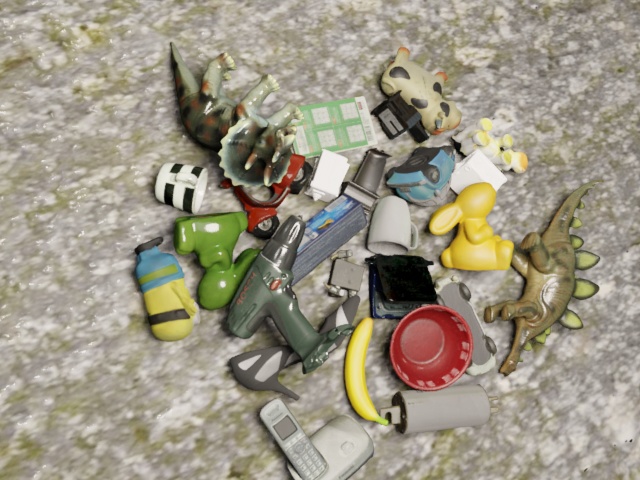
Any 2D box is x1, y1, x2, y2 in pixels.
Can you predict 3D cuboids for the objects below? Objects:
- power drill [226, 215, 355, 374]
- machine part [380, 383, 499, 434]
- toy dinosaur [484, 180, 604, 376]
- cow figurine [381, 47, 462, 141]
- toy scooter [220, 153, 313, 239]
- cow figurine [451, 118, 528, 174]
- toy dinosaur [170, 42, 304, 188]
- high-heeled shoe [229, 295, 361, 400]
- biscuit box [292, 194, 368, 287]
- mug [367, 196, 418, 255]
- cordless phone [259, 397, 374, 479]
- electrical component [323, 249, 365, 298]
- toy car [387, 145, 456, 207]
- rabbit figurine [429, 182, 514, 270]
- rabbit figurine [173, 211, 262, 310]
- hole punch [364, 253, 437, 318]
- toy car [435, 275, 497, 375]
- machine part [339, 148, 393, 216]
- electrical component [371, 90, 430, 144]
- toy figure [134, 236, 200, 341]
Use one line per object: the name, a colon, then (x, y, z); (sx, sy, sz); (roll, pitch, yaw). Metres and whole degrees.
power drill: (-0.042, 0.101, 0.892); (0.207, 0.086, 0.232); (41, 100, 15)
machine part: (0.227, 0.315, 1.009); (0.243, 0.079, 0.079); (0, 79, -13)
toy dinosaur: (0.474, 0.063, 1.112); (0.198, 0.105, 0.471); (24, 83, -16)
cow figurine: (0.215, -0.297, 1.129); (0.195, 0.085, 0.127); (32, 67, -8)
toy scooter: (-0.107, -0.104, 1.018); (0.135, 0.075, 0.184); (33, 78, -4)
cow figurine: (0.361, -0.184, 1.145); (0.167, 0.098, 0.068); (29, 67, -26)
toy dinosaur: (-0.178, -0.225, 0.981); (0.405, 0.131, 0.192); (29, 76, 27)
high-heeled shoe: (-0.043, 0.171, 0.971); (0.145, 0.086, 0.249); (36, 76, -2)
biscuit box: (-0.002, -0.003, 1.016); (0.203, 0.059, 0.062); (-38, 134, -17)
mug: (0.150, -0.028, 1.062); (0.109, 0.081, 0.107); (14, 70, -20)
cordless phone: (-0.009, 0.339, 0.946); (0.146, 0.088, 0.184); (-35, 84, -17)
electrical component: (0.046, 0.069, 1.032); (0.078, 0.045, 0.102); (21, 74, -7)
toy car: (0.215, -0.122, 1.088); (0.162, 0.109, 0.102); (-43, 123, -37)
rabbit figurine: (0.301, -0.030, 1.074); (0.163, 0.122, 0.173); (4, 103, 14)
rabbit figurine: (-0.181, 0.037, 0.966); (0.159, 0.121, 0.170); (-9, 99, -22)
hole punch: (0.154, 0.092, 1.043); (0.142, 0.092, 0.116); (1, 53, -11)
toy car: (0.282, 0.168, 1.065); (0.073, 0.056, 0.201); (-23, 84, -10)
machine part: (0.094, -0.125, 1.088); (0.084, 0.039, 0.139); (28, 75, -2)
electrical component: (0.170, -0.241, 1.109); (0.048, 0.075, 0.119); (-43, 103, -27)
toy figure: (-0.273, 0.088, 0.934); (0.089, 0.082, 0.180); (-25, 90, -6)
